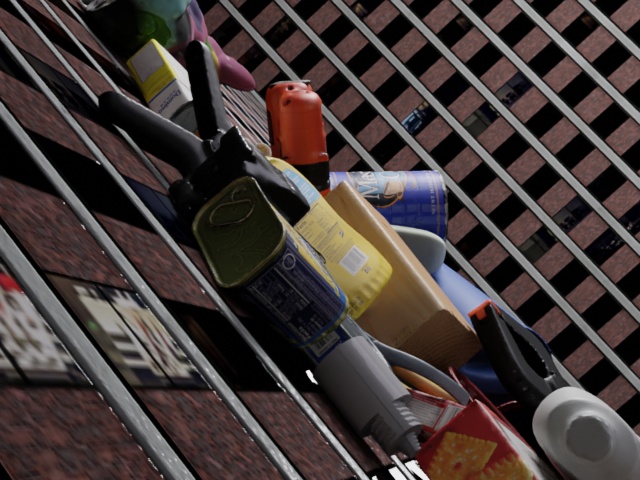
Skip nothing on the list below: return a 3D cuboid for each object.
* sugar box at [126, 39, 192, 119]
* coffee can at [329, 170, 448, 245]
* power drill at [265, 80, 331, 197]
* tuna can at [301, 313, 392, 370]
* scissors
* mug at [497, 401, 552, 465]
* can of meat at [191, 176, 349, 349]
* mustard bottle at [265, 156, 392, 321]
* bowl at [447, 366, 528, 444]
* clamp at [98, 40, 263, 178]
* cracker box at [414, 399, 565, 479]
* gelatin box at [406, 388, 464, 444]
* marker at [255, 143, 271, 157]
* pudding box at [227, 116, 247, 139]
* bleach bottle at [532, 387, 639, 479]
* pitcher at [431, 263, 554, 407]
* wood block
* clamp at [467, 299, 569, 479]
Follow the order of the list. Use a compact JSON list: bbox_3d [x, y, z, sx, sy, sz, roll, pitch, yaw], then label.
[{"bbox_3d":[-0.135,-0.128,1.068,0.093,0.048,0.176,46,9,-35],"label":"sugar box"},{"bbox_3d":[0.071,-0.030,1.255,0.103,0.140,0.103,179,-90,-83],"label":"coffee can"},{"bbox_3d":[-0.022,-0.091,1.187,0.188,0.057,0.184,-110,-163,-67],"label":"power drill"},{"bbox_3d":[0.014,0.078,0.783,0.086,0.034,0.086,47,5,-6],"label":"tuna can"},{"bbox_3d":[0.028,0.086,0.870,0.202,0.016,0.096,30,-22,5],"label":"scissors"},{"bbox_3d":[0.204,0.222,1.057,0.081,0.093,0.117,48,32,-71],"label":"mug"},{"bbox_3d":[-0.033,0.017,0.730,0.083,0.057,0.102,47,5,-35],"label":"can of meat"},{"bbox_3d":[-0.028,-0.014,0.910,0.191,0.058,0.096,46,41,-3],"label":"mustard bottle"},{"bbox_3d":[0.149,0.189,0.943,0.162,0.055,0.162,47,5,-6],"label":"bowl"},{"bbox_3d":[-0.084,-0.078,0.845,0.171,0.120,0.039,49,-36,-14],"label":"clamp"},{"bbox_3d":[0.169,0.228,0.720,0.164,0.072,0.214,44,7,-35],"label":"cracker box"},{"bbox_3d":[0.110,0.154,0.841,0.089,0.030,0.073,10,-27,51],"label":"gelatin box"},{"bbox_3d":[-0.067,-0.068,1.072,0.020,0.020,0.121,48,-19,5],"label":"marker"},{"bbox_3d":[-0.097,-0.101,1.202,0.113,0.039,0.090,47,5,-15],"label":"pudding box"},{"bbox_3d":[0.208,0.158,0.790,0.103,0.068,0.250,41,0,19],"label":"bleach bottle"},{"bbox_3d":[0.139,0.102,1.192,0.243,0.145,0.149,-131,-154,-63],"label":"pitcher"},{"bbox_3d":[0.059,0.048,1.049,0.090,0.090,0.206,41,10,-45],"label":"wood block"},{"bbox_3d":[0.215,0.144,0.993,0.210,0.036,0.164,55,26,9],"label":"clamp"}]
